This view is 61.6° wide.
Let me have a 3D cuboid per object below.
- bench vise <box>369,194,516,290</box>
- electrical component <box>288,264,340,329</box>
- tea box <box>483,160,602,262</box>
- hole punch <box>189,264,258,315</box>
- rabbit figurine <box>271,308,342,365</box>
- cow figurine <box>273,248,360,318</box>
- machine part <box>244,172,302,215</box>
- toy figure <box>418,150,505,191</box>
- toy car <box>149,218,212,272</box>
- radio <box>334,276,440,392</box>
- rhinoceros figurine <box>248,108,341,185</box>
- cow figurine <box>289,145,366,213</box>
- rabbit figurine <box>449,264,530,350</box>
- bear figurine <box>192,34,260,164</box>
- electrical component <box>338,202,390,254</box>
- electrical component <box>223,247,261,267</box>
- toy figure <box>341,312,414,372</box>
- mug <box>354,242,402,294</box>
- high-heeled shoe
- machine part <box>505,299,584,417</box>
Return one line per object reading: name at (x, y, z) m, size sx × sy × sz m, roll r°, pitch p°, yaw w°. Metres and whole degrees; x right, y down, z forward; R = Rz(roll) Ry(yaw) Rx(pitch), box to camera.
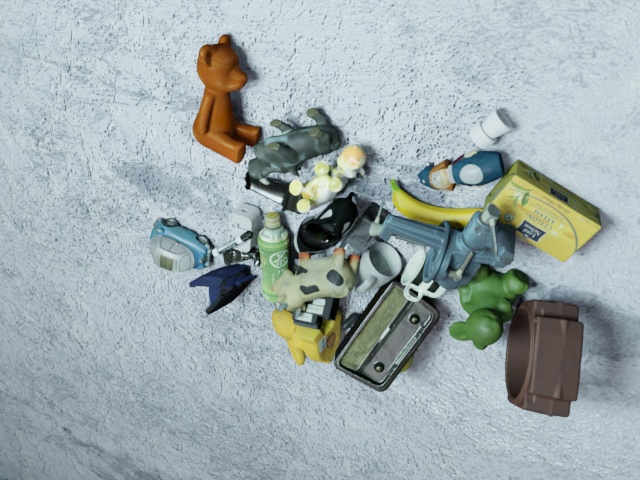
bench vise at (0.208, 0.001, 0.944) m, size 0.241 × 0.129 × 0.223 m, roll 18°, pitch 155°, yaw 2°
electrical component at (-0.017, 0.127, 1.187) m, size 0.115 × 0.134 × 0.058 m, roll 10°, pitch 170°, yaw 21°
tea box at (0.382, -0.049, 0.930) m, size 0.170 × 0.068 × 0.098 m, roll 29°, pitch 129°, yaw 1°
hole punch at (-0.229, 0.099, 1.264) m, size 0.116 × 0.142 × 0.092 m, roll -41°, pitch 79°, yaw 32°
rabbit figurine at (-0.038, 0.217, 1.289) m, size 0.173 × 0.122 × 0.162 m, roll 18°, pitch 139°, yaw 28°
cow figurine at (-0.016, 0.091, 1.109) m, size 0.195 × 0.127 × 0.085 m, roll -9°, pitch 153°, yaw 37°
machine part at (-0.094, -0.103, 1.117) m, size 0.139 × 0.039 × 0.084 m, roll 23°, pitch 134°, yaw 5°
toy figure at (0.244, -0.120, 0.949) m, size 0.155 × 0.058 × 0.064 m, roll -9°, pitch 85°, yaw 30°
toy car at (-0.344, 0.027, 1.274) m, size 0.162 × 0.103 × 0.109 m, roll 26°, pitch 130°, yaw 7°
radio at (0.142, 0.200, 1.143) m, size 0.131 × 0.073 × 0.229 m, roll 33°, pitch 101°, yaw -4°
rhinoceros figurine at (-0.055, -0.172, 1.018) m, size 0.190 × 0.073 × 0.112 m, roll -20°, pitch 147°, yaw 17°
cow figurine at (0.029, -0.118, 1.026) m, size 0.167 × 0.098 × 0.068 m, roll -33°, pitch 81°, yaw 26°
rabbit figurine at (0.307, 0.138, 1.027) m, size 0.121 × 0.170 × 0.159 m, roll 25°, pitch 129°, yaw 6°
bear figurine at (-0.169, -0.262, 0.990) m, size 0.132 × 0.120 × 0.195 m, roll 23°, pitch 124°, yaw 3°
electrical component at (0.085, -0.012, 1.080) m, size 0.048 × 0.075 × 0.119 m, roll 34°, pitch 125°, yaw -1°
electrical component at (-0.179, 0.040, 1.237) m, size 0.102 × 0.078 × 0.045 m, roll 1°, pitch 100°, yaw 17°
toy figure at (0.133, 0.235, 1.228) m, size 0.180 × 0.082 × 0.089 m, roll 44°, pitch 109°, yaw -3°
mug at (0.105, 0.072, 1.115) m, size 0.081 × 0.109 × 0.107 m, roll 34°, pitch 142°, yaw -6°
high-heeled shoe at (-0.002, -0.003, 1.076) m, size 0.086 × 0.145 × 0.248 m, roll 35°, pitch 127°, yaw -6°
machine part at (0.407, 0.214, 0.996) m, size 0.087 × 0.201 × 0.201 m, roll 10°, pitch 82°, yaw 9°
